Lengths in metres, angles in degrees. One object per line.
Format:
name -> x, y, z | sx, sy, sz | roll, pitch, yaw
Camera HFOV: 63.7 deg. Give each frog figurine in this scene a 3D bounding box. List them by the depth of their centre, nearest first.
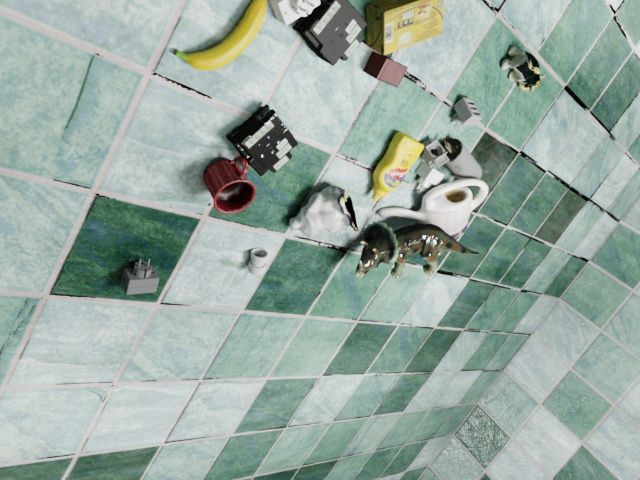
frog figurine -> 0.004, -0.066, 1.309 | 0.159, 0.125, 0.135 | -13, 153, 18

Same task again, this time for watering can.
watering can -> 0.343, -0.082, 1.560 | 0.348, 0.106, 0.219 | -18, 142, -4
